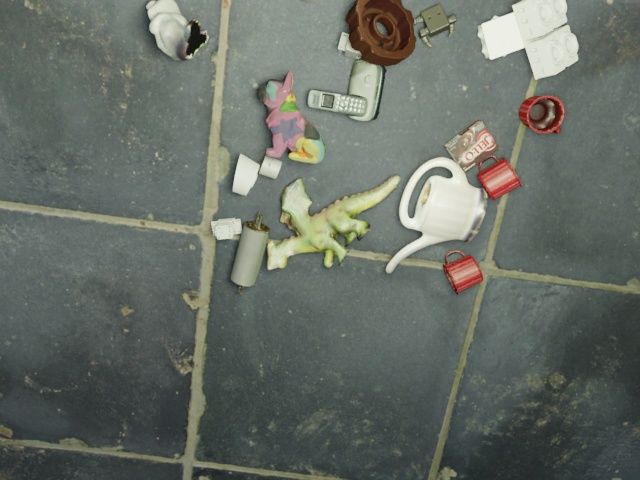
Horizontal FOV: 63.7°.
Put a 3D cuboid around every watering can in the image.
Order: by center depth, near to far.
[{"bbox_3d":[0.313,-0.047,1.378,0.224,0.106,0.342,14,109,-5],"label":"watering can"}]

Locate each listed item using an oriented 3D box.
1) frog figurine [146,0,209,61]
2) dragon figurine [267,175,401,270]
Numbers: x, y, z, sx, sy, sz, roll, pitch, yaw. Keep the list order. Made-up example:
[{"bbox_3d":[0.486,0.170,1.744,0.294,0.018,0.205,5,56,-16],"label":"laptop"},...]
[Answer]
[{"bbox_3d":[-0.361,-0.507,1.227,0.160,0.139,0.121,31,111,7],"label":"frog figurine"},{"bbox_3d":[0.004,-0.070,1.383,0.242,0.123,0.409,37,95,-2],"label":"dragon figurine"}]
